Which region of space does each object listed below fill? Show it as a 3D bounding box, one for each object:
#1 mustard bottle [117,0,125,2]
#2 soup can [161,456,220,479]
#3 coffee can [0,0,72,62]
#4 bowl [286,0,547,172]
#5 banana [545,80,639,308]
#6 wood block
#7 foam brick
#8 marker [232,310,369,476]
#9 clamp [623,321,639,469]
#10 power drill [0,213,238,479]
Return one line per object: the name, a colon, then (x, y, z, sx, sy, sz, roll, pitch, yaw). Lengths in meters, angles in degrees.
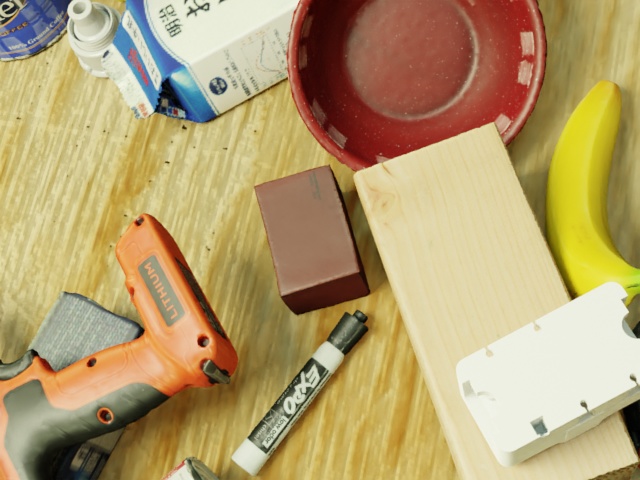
mustard bottle: (-0.164, -0.279, 0.786, 0.058, 0.096, 0.191, -17, 68, 5)
soup can: (-0.094, 0.184, 0.620, 0.102, 0.068, 0.068, -40, 68, -5)
coffee can: (-0.243, -0.205, 0.752, 0.103, 0.140, 0.103, -4, 70, 10)
bowl: (0.060, -0.118, 0.683, 0.162, 0.055, 0.162, 0, 103, 0)
banana: (0.163, -0.020, 0.631, 0.070, 0.037, 0.197, -32, 32, 27)
wood block: (0.098, 0.052, 0.617, 0.091, 0.090, 0.206, -20, 67, 3)
foam brick: (-0.004, 0.001, 0.677, 0.053, 0.051, 0.078, -16, 68, 4)
marker: (-0.010, 0.093, 0.662, 0.020, 0.020, 0.121, 35, 81, 21)
clamp: (0.228, 0.054, 0.612, 0.120, 0.039, 0.171, 14, 84, 0)
power drill: (-0.157, 0.065, 0.619, 0.187, 0.057, 0.184, -33, 71, 1)
